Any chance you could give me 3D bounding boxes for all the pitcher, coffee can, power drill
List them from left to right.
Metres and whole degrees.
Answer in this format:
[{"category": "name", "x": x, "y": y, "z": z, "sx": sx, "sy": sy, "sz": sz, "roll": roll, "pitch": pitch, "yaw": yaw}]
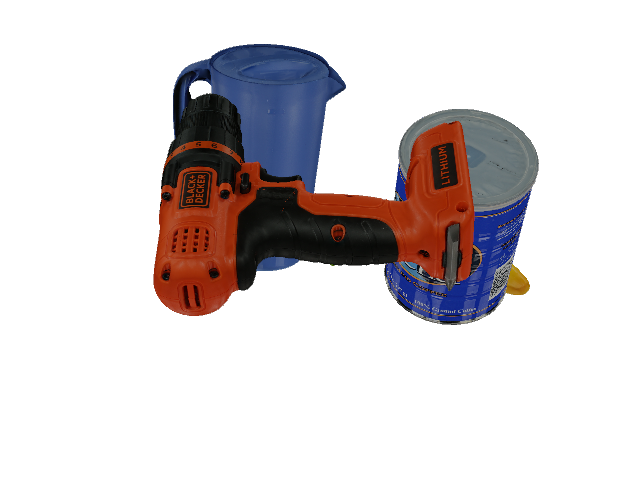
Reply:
[{"category": "pitcher", "x": -0.073, "y": -0.093, "z": 1.209, "sx": 0.144, "sy": 0.243, "sz": 0.149, "roll": -22, "pitch": 38, "yaw": -40}, {"category": "power drill", "x": -0.005, "y": -0.031, "z": 0.652, "sx": 0.187, "sy": 0.057, "sz": 0.184, "roll": -3, "pitch": 44, "yaw": 3}, {"category": "coffee can", "x": 0.106, "y": -0.017, "z": 0.832, "sx": 0.103, "sy": 0.103, "sz": 0.140, "roll": 0, "pitch": -41, "yaw": -2}]

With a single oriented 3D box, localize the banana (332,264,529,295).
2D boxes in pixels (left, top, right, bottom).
[{"category": "banana", "x": 0.110, "y": 0.019, "z": 1.061, "sx": 0.198, "sy": 0.037, "sz": 0.069, "roll": 7, "pitch": 44, "yaw": 12}]
